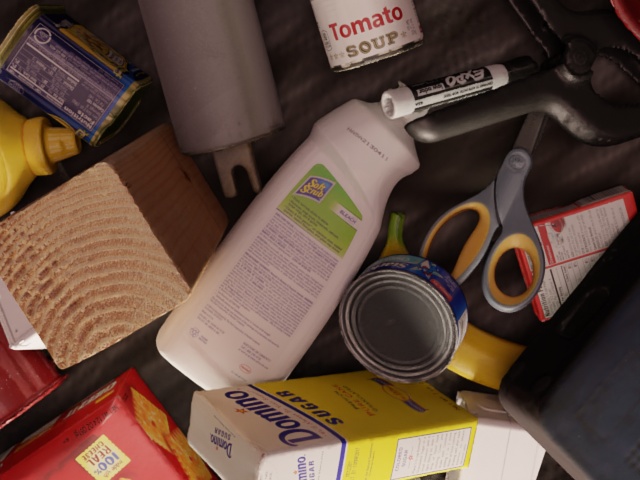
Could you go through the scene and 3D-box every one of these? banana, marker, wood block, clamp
[{"bbox_3d":[0.110,0.065,0.775,0.197,0.037,0.070,38,102,-6],"label":"banana"},{"bbox_3d":[0.097,-0.105,0.724,0.121,0.020,0.020,-18,102,-23],"label":"marker"},{"bbox_3d":[-0.126,-0.006,0.682,0.090,0.206,0.091,-30,99,7],"label":"wood block"},{"bbox_3d":[0.158,-0.110,0.715,0.209,0.036,0.164,23,79,-14],"label":"clamp"}]

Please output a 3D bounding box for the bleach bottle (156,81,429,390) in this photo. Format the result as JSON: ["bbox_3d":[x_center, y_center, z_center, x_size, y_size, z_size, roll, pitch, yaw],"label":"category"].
[{"bbox_3d":[-0.005,0.001,0.754,0.102,0.068,0.251,37,98,-10],"label":"bleach bottle"}]

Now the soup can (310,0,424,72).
[{"bbox_3d":[0.024,-0.171,0.713,0.068,0.068,0.102,-17,102,5],"label":"soup can"}]

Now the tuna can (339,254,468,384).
[{"bbox_3d":[0.058,0.053,0.736,0.086,0.033,0.086,10,116,21],"label":"tuna can"}]

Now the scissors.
[{"bbox_3d":[0.148,-0.036,0.740,0.096,0.016,0.202,40,93,16],"label":"scissors"}]

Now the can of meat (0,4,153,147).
[{"bbox_3d":[-0.163,-0.110,0.716,0.084,0.102,0.057,36,100,-8],"label":"can of meat"}]

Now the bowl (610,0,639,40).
[{"bbox_3d":[0.258,-0.197,0.702,0.162,0.055,0.162,0,106,-1],"label":"bowl"}]

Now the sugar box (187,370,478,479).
[{"bbox_3d":[0.010,0.128,0.722,0.175,0.093,0.048,0,108,-35],"label":"sugar box"}]

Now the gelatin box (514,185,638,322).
[{"bbox_3d":[0.187,0.009,0.765,0.089,0.030,0.073,-18,102,6],"label":"gelatin box"}]

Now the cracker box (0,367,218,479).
[{"bbox_3d":[-0.147,0.230,0.801,0.164,0.072,0.213,-33,100,9],"label":"cracker box"}]

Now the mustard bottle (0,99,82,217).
[{"bbox_3d":[-0.263,-0.056,0.751,0.191,0.058,0.096,-8,112,3],"label":"mustard bottle"}]

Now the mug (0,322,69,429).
[{"bbox_3d":[-0.234,0.087,0.772,0.117,0.093,0.081,-37,94,-22],"label":"mug"}]
